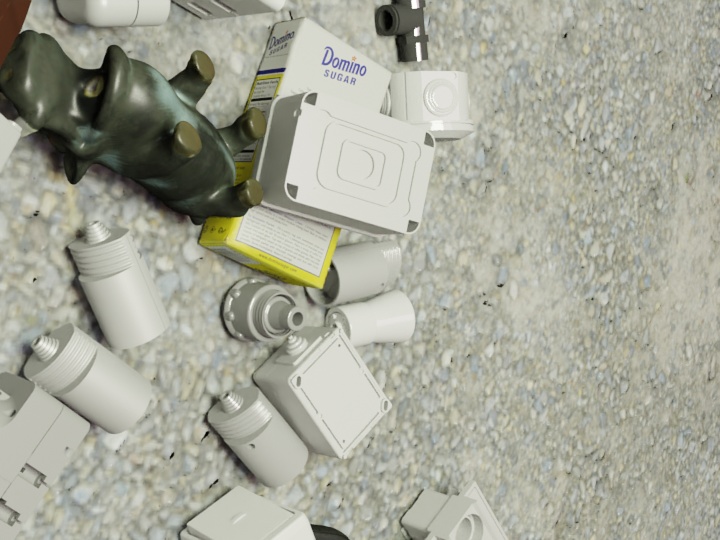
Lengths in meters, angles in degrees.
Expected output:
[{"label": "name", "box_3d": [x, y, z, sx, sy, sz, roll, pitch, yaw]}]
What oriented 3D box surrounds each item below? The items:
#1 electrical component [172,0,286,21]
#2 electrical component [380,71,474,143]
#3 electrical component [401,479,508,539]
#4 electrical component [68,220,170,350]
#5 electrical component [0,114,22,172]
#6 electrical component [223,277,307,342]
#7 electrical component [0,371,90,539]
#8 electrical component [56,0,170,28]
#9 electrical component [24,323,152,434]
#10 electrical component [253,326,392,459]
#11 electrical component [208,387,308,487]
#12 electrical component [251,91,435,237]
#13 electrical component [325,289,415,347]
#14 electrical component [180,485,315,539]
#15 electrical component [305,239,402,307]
[{"label": "electrical component", "box_3d": [-0.092, -0.200, 0.700, 0.056, 0.089, 0.050, 24, 79, -42]}, {"label": "electrical component", "box_3d": [0.049, -0.127, 0.849, 0.080, 0.080, 0.051, -5, 94, -42]}, {"label": "electrical component", "box_3d": [0.090, 0.251, 0.947, 0.078, 0.063, 0.121, -47, 124, -28]}, {"label": "electrical component", "box_3d": [-0.158, 0.006, 0.697, 0.043, 0.043, 0.081, -35, 117, -34]}, {"label": "electrical component", "box_3d": [-0.246, -0.075, 0.577, 0.061, 0.096, 0.061, -66, 161, -14]}, {"label": "electrical component", "box_3d": [-0.064, 0.031, 0.775, 0.048, 0.062, 0.048, -7, 100, -42]}, {"label": "electrical component", "box_3d": [-0.219, 0.112, 0.650, 0.055, 0.050, 0.089, 47, 65, -36]}, {"label": "electrical component", "box_3d": [-0.155, -0.198, 0.659, 0.059, 0.054, 0.095, -12, 113, -41]}, {"label": "electrical component", "box_3d": [-0.177, 0.067, 0.688, 0.081, 0.043, 0.043, 45, 66, -37]}, {"label": "electrical component", "box_3d": [-0.034, 0.087, 0.816, 0.062, 0.061, 0.096, -45, 115, -29]}, {"label": "electrical component", "box_3d": [-0.077, 0.117, 0.788, 0.043, 0.043, 0.081, -51, 126, -25]}, {"label": "electrical component", "box_3d": [-0.013, -0.071, 0.744, 0.113, 0.057, 0.078, 15, 83, -32]}, {"label": "electrical component", "box_3d": [0.006, 0.042, 0.857, 0.065, 0.044, 0.044, -10, 102, -36]}, {"label": "electrical component", "box_3d": [-0.074, 0.200, 0.765, 0.062, 0.096, 0.061, -33, 116, -36]}, {"label": "electrical component", "box_3d": [0.000, 0.000, 0.843, 0.081, 0.043, 0.043, -13, 104, -41]}]
